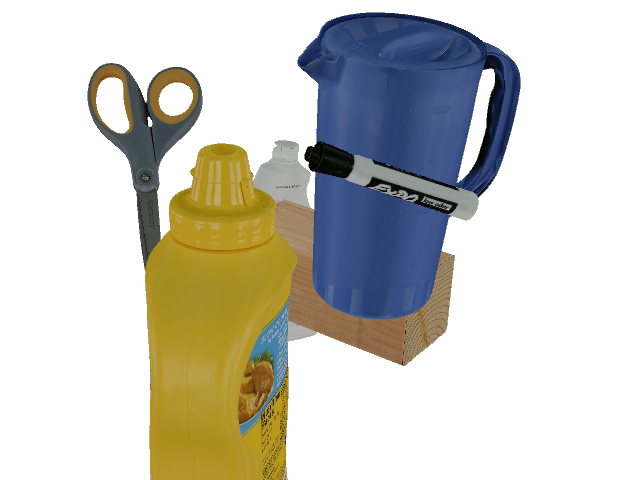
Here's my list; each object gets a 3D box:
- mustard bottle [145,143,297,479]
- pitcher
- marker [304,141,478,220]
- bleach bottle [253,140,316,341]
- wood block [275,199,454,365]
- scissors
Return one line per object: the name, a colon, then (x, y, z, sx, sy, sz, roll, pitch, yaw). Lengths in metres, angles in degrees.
mustard bottle: (-0.040, 0.054, 0.437, 0.058, 0.192, 0.096, 7, 24, 11)
pitcher: (0.066, -0.060, 0.896, 0.149, 0.243, 0.144, 19, 33, 22)
marker: (0.045, -0.037, 0.661, 0.121, 0.020, 0.020, 16, -7, -26)
bleach bottle: (-0.045, 0.000, 1.327, 0.102, 0.251, 0.068, -8, 23, -34)
wood block: (0.020, 0.039, 1.080, 0.206, 0.091, 0.090, 19, 31, 30)
scissors: (-0.114, -0.056, 0.798, 0.096, 0.202, 0.016, -20, -24, -14)
